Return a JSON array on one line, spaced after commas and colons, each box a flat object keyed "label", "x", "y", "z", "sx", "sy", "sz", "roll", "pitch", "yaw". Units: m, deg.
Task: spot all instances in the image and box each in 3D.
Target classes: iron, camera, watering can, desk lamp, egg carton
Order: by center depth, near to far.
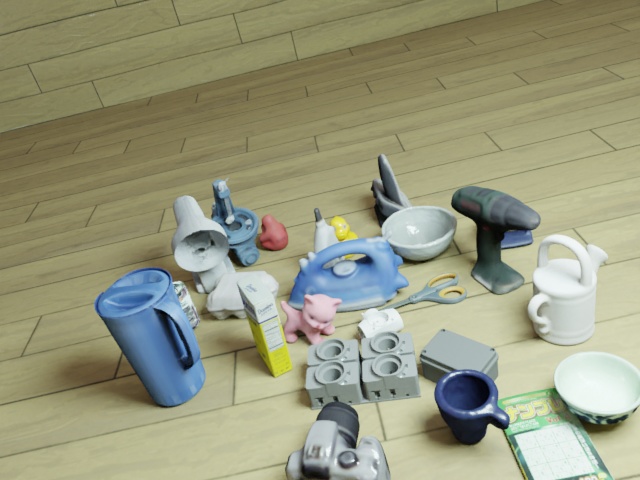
[{"label": "camera", "x": 0.031, "y": 0.304, "z": 0.843, "sx": 0.143, "sy": 0.101, "sz": 0.137, "roll": -3, "pitch": 34, "yaw": 17}, {"label": "watering can", "x": 0.414, "y": 0.070, "z": 0.966, "sx": 0.100, "sy": 0.194, "sz": 0.173, "roll": 11, "pitch": 40, "yaw": 34}, {"label": "iron", "x": 0.044, "y": 0.061, "z": 1.174, "sx": 0.258, "sy": 0.142, "sz": 0.118, "roll": -12, "pitch": 32, "yaw": 4}, {"label": "egg carton", "x": -0.165, "y": 0.120, "z": 1.234, "sx": 0.150, "sy": 0.069, "sz": 0.107, "roll": -5, "pitch": 33, "yaw": 14}, {"label": "desk lamp", "x": -0.270, "y": 0.016, "z": 1.299, "sx": 0.118, "sy": 0.214, "sz": 0.202, "roll": -22, "pitch": 33, "yaw": -12}]

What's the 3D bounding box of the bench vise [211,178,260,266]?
[{"label": "bench vise", "x": -0.237, "y": -0.058, "z": 1.394, "sx": 0.206, "sy": 0.220, "sz": 0.122, "roll": 19, "pitch": 45, "yaw": 41}]

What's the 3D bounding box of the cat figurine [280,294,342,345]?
[{"label": "cat figurine", "x": -0.019, "y": 0.142, "z": 1.096, "sx": 0.127, "sy": 0.118, "sz": 0.067, "roll": 5, "pitch": 37, "yaw": 27}]

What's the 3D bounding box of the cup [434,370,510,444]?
[{"label": "cup", "x": 0.228, "y": 0.259, "z": 0.841, "sx": 0.092, "sy": 0.095, "sz": 0.117, "roll": -34, "pitch": 37, "yaw": -28}]

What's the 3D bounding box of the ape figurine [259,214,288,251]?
[{"label": "ape figurine", "x": -0.118, "y": -0.024, "z": 1.414, "sx": 0.078, "sy": 0.092, "sz": 0.076, "roll": -27, "pitch": 34, "yaw": -20}]

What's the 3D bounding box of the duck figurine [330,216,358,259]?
[{"label": "duck figurine", "x": 0.047, "y": -0.017, "z": 1.344, "sx": 0.077, "sy": 0.086, "sz": 0.104, "roll": -14, "pitch": 32, "yaw": 1}]

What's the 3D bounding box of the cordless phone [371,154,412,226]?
[{"label": "cordless phone", "x": 0.168, "y": -0.138, "z": 1.391, "sx": 0.094, "sy": 0.185, "sz": 0.147, "roll": -15, "pitch": 32, "yaw": -2}]

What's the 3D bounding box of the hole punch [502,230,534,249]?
[{"label": "hole punch", "x": 0.400, "y": -0.042, "z": 1.241, "sx": 0.108, "sy": 0.091, "sz": 0.101, "roll": -10, "pitch": 33, "yaw": 7}]

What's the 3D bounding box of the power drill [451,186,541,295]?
[{"label": "power drill", "x": 0.338, "y": -0.005, "z": 1.098, "sx": 0.076, "sy": 0.209, "sz": 0.229, "roll": -24, "pitch": 33, "yaw": -14}]

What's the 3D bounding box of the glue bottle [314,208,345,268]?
[{"label": "glue bottle", "x": 0.011, "y": 0.004, "z": 1.244, "sx": 0.037, "sy": 0.173, "sz": 0.078, "roll": 9, "pitch": 39, "yaw": 32}]

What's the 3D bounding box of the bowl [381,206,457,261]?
[{"label": "bowl", "x": 0.222, "y": -0.004, "z": 1.268, "sx": 0.167, "sy": 0.075, "sz": 0.167, "roll": -10, "pitch": 32, "yaw": 7}]
